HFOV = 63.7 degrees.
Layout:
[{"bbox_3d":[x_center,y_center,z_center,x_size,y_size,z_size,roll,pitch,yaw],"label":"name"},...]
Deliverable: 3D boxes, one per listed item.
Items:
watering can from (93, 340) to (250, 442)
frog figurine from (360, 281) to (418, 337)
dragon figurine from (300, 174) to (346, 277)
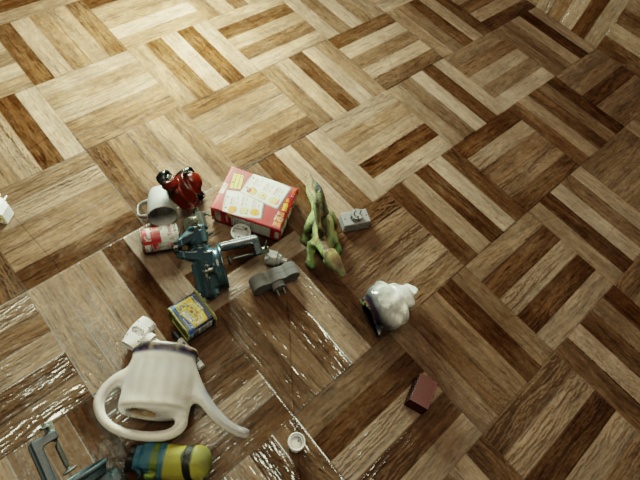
[{"bbox_3d":[-0.326,0.346,1.177,0.347,0.101,0.230,7,52,-8],"label":"watering can"},{"bbox_3d":[0.199,0.165,1.378,0.160,0.120,0.140,-25,46,-10],"label":"frog figurine"},{"bbox_3d":[0.004,-0.072,1.429,0.122,0.237,0.419,-9,62,-9],"label":"dragon figurine"}]
